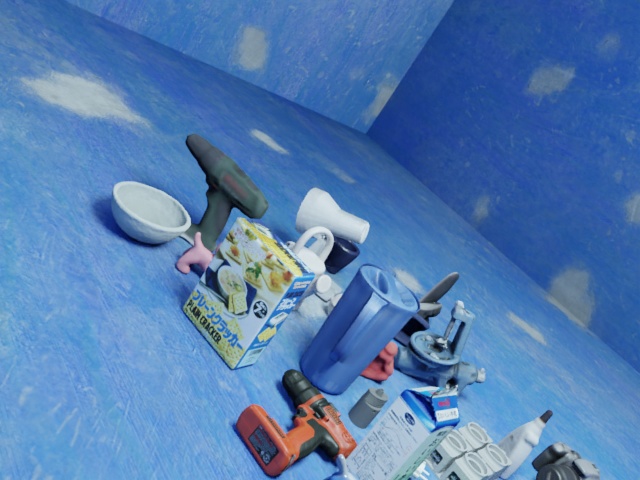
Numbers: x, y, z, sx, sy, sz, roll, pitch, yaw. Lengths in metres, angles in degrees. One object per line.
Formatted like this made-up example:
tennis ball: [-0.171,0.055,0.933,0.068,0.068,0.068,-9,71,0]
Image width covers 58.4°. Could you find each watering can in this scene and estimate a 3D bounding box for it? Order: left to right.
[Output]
watering can: [-0.033,0.058,1.261,0.172,0.194,0.101,43,21,23]

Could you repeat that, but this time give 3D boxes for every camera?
camera: [0.533,0.510,1.253,0.137,0.100,0.143,21,24,-34]

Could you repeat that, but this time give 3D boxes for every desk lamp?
desk lamp: [0.013,0.005,1.426,0.203,0.213,0.118,38,20,11]

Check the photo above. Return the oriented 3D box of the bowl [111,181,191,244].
bowl: [-0.353,-0.043,1.162,0.168,0.074,0.167,30,20,-12]

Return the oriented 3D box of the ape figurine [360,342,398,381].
ape figurine: [0.129,0.253,1.218,0.077,0.092,0.076,42,21,20]

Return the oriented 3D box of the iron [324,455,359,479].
iron: [0.074,0.398,0.724,0.258,0.141,0.119,39,20,14]

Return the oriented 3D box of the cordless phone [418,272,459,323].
cordless phone: [0.299,0.156,1.574,0.094,0.185,0.148,42,21,21]

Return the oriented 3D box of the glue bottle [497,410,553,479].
glue bottle: [0.423,0.416,1.190,0.037,0.173,0.078,33,20,-3]

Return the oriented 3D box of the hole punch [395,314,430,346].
hole punch: [0.220,0.206,1.474,0.108,0.091,0.101,34,20,0]

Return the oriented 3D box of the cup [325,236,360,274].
cup: [0.038,0.041,1.559,0.118,0.095,0.091,19,24,-36]

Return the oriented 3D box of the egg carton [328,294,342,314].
egg carton: [0.090,0.187,1.343,0.151,0.069,0.107,25,22,-26]

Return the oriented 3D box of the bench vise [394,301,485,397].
bench vise: [0.303,0.246,1.320,0.208,0.219,0.121,24,22,-27]

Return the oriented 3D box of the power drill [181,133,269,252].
power drill: [-0.237,-0.090,1.256,0.229,0.208,0.076,34,20,-2]

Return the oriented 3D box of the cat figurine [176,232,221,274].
cat figurine: [-0.207,0.030,1.161,0.128,0.117,0.067,29,20,-14]
